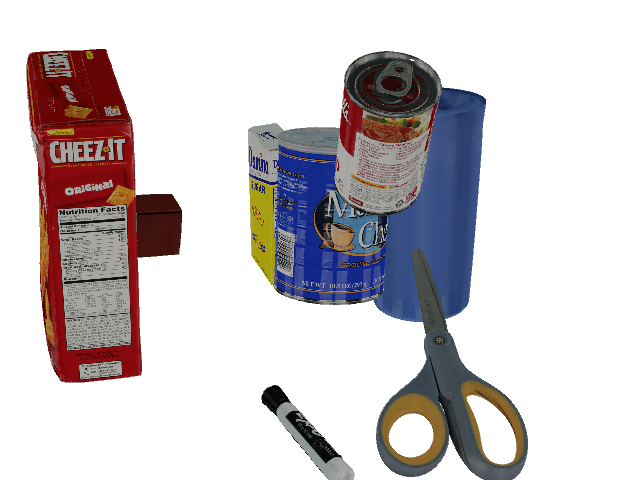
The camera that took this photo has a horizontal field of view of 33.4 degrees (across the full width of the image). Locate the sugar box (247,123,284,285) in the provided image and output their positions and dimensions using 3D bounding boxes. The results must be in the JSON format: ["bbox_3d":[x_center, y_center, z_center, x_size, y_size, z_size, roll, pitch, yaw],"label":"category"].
[{"bbox_3d":[-0.057,-0.045,1.300,0.048,0.176,0.093,-11,26,-17],"label":"sugar box"}]

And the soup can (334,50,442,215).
[{"bbox_3d":[0.047,-0.076,0.772,0.068,0.068,0.102,0,-41,-5],"label":"soup can"}]

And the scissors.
[{"bbox_3d":[0.060,0.077,0.673,0.096,0.016,0.202,-14,41,-14],"label":"scissors"}]

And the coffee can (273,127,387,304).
[{"bbox_3d":[0.010,-0.024,0.959,0.103,0.140,0.103,2,15,-1],"label":"coffee can"}]

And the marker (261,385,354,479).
[{"bbox_3d":[-0.013,0.149,0.826,0.020,0.020,0.121,0,26,-33],"label":"marker"}]

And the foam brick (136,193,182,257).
[{"bbox_3d":[-0.189,-0.016,1.127,0.078,0.051,0.053,-4,24,-17],"label":"foam brick"}]

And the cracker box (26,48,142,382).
[{"bbox_3d":[-0.186,-0.022,0.832,0.072,0.214,0.164,-6,29,-16],"label":"cracker box"}]

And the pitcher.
[{"bbox_3d":[0.115,-0.044,1.164,0.149,0.243,0.145,-6,21,-12],"label":"pitcher"}]
